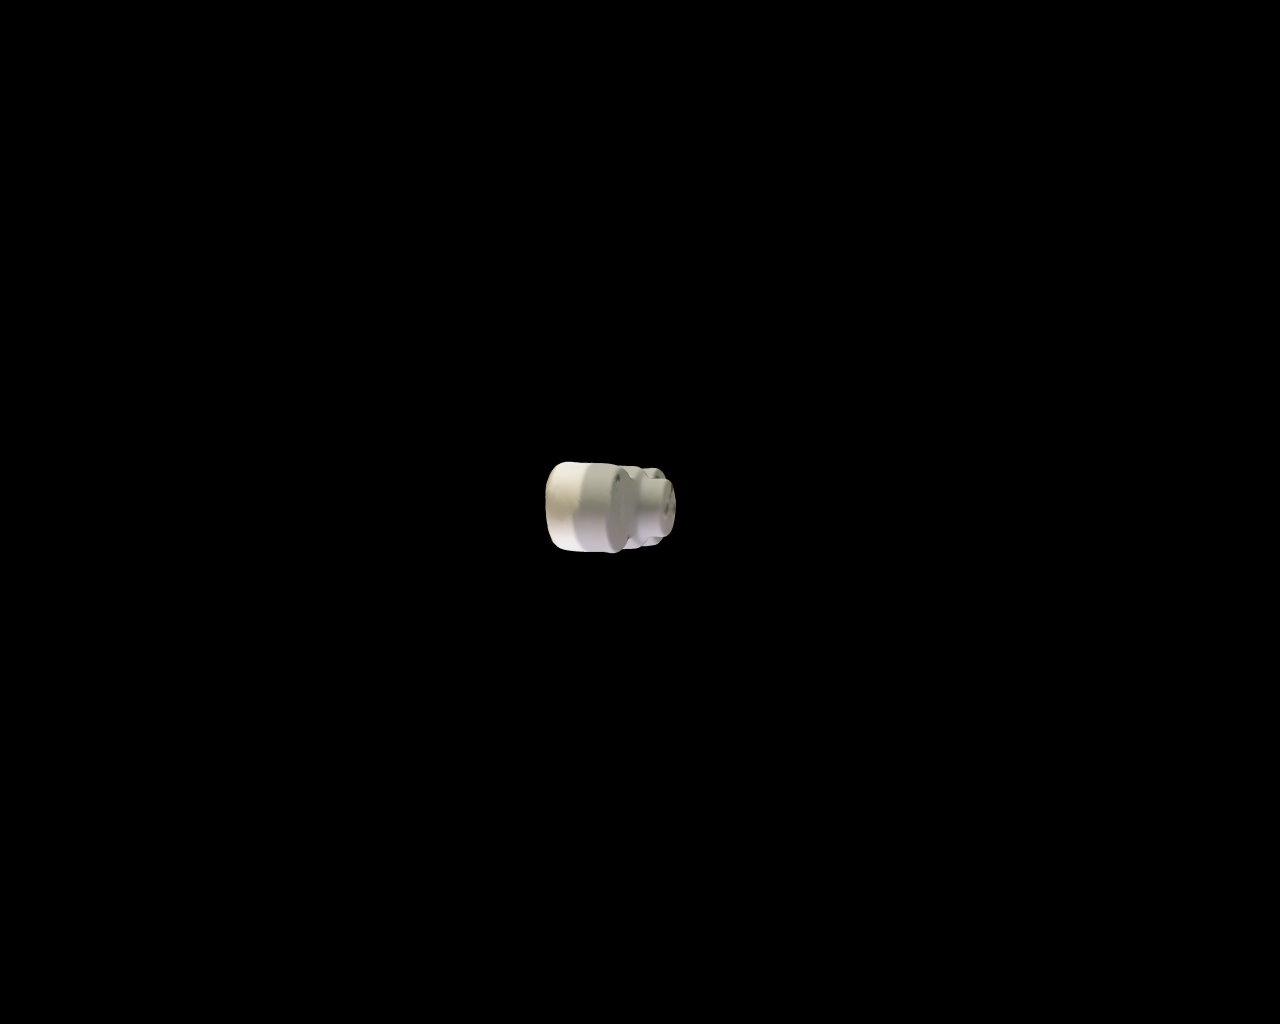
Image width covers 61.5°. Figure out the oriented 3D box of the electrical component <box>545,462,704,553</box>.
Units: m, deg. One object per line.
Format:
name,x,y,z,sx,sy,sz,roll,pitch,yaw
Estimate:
electrical component,0.001,-0.003,0.650,0.074,0.052,0.138,0,0,15
